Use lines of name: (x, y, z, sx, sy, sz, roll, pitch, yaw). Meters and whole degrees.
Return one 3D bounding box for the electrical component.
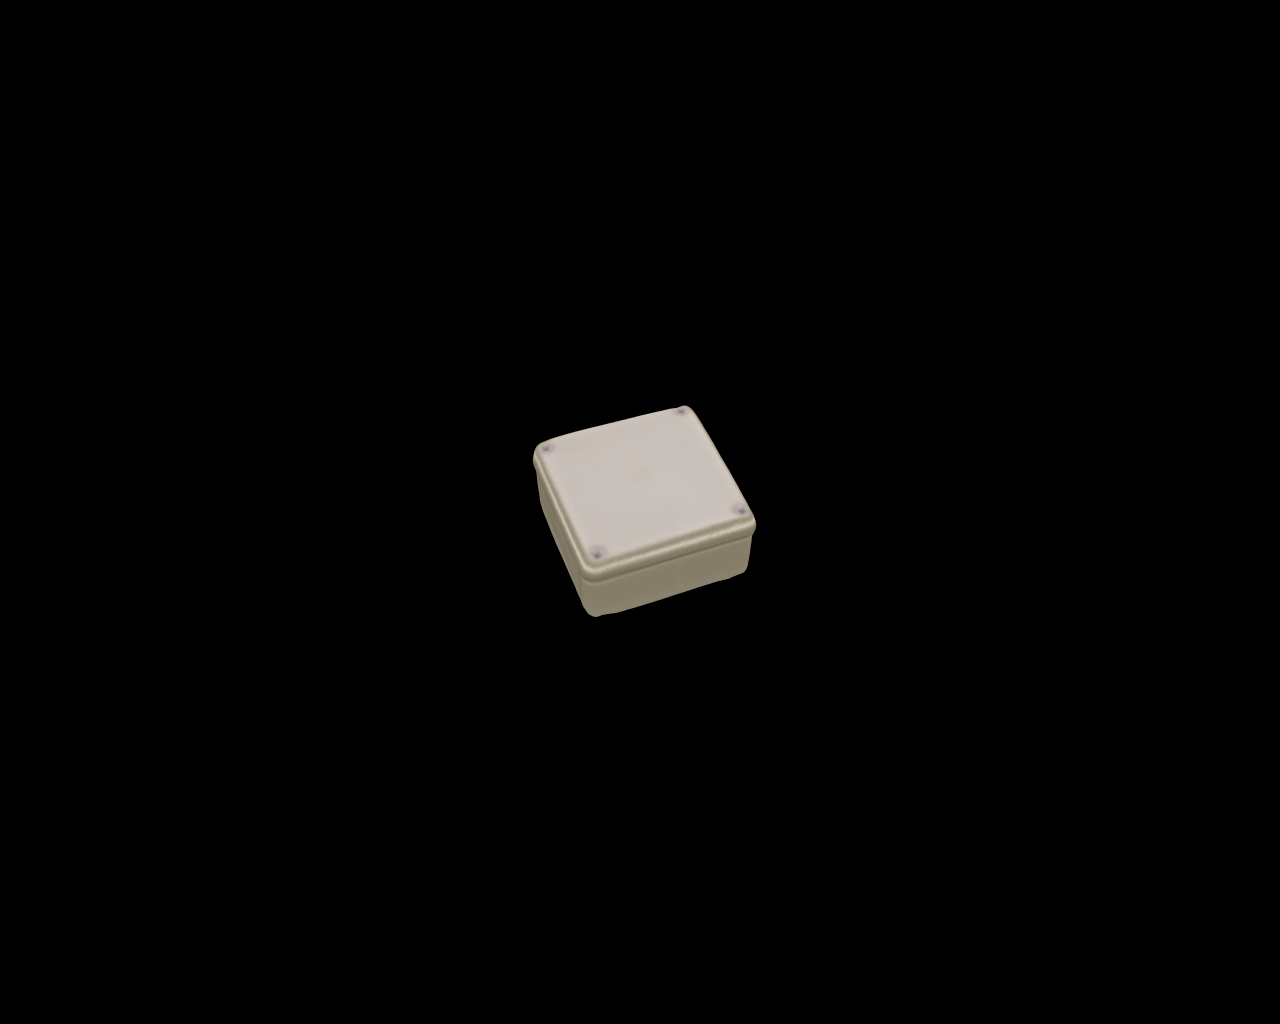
electrical component: (0.001, -0.003, 0.650, 0.109, 0.109, 0.056, -16, -39, -13)
